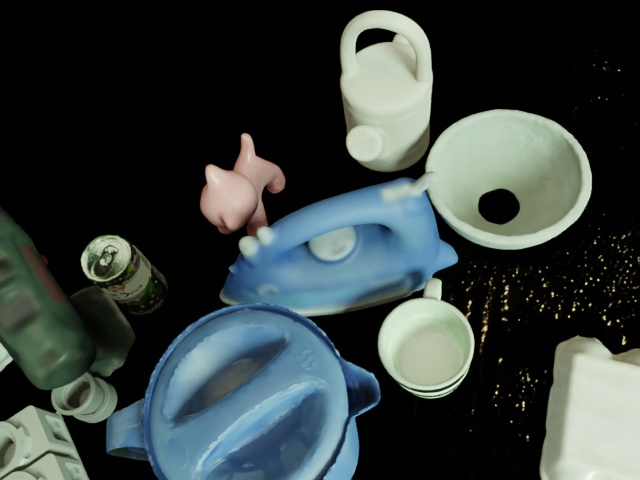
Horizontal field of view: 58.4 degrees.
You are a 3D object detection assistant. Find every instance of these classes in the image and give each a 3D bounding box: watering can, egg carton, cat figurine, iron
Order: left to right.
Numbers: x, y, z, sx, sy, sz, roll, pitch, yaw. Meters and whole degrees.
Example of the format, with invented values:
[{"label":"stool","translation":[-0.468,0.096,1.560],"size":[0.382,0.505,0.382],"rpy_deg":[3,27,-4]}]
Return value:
[{"label":"cat figurine","translation":[-0.092,-0.058,0.638],"size":[0.067,0.118,0.128],"rpy_deg":[9,65,12]},{"label":"iron","translation":[0.005,0.002,0.581],"size":[0.258,0.142,0.118],"rpy_deg":[-17,62,0]},{"label":"watering can","translation":[0.073,-0.161,0.623],"size":[0.101,0.194,0.173],"rpy_deg":[-7,63,5]},{"label":"egg carton","translation":[0.255,0.164,0.505],"size":[0.107,0.069,0.150],"rpy_deg":[11,66,13]}]

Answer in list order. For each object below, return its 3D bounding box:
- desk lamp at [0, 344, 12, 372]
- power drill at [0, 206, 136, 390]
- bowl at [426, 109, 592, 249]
[{"label":"desk lamp","translation":[-0.390,0.079,0.557],"size":[0.118,0.214,0.202],"rpy_deg":[-43,65,-13]},{"label":"power drill","translation":[-0.272,0.054,0.556],"size":[0.076,0.209,0.229],"rpy_deg":[-39,65,-11]},{"label":"bowl","translation":[0.197,-0.055,0.620],"size":[0.167,0.075,0.167],"rpy_deg":[-3,63,7]}]
